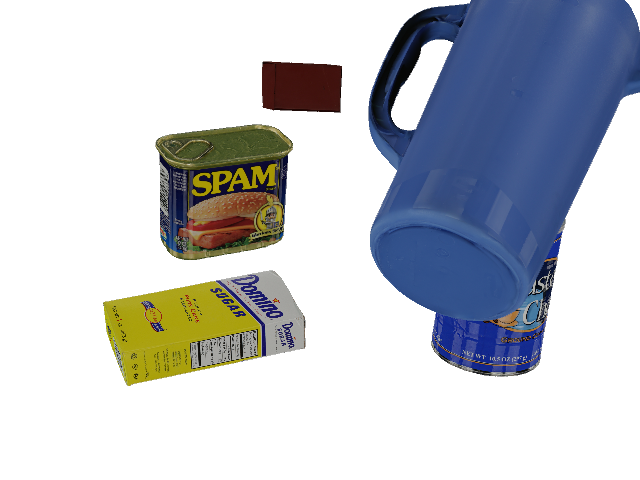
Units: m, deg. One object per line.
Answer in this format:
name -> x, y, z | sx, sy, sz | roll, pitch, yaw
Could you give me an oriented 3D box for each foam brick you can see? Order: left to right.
foam brick -> -0.021, -0.167, 1.163 | 0.078, 0.051, 0.053 | 0, 11, -17

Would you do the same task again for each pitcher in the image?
pitcher -> 0.116, -0.071, 0.737 | 0.145, 0.242, 0.149 | 44, -35, -22

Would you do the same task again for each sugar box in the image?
sugar box -> -0.111, 0.080, 1.022 | 0.176, 0.048, 0.093 | -13, 33, -16

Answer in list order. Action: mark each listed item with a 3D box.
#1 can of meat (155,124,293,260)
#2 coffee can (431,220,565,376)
can of meat -> -0.075, -0.037, 0.828 | 0.102, 0.084, 0.057 | -10, 31, -24
coffee can -> 0.160, 0.038, 0.974 | 0.103, 0.140, 0.103 | 5, 21, -2
